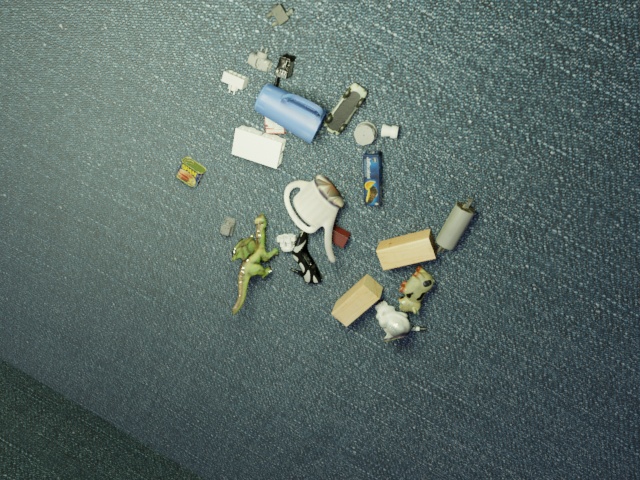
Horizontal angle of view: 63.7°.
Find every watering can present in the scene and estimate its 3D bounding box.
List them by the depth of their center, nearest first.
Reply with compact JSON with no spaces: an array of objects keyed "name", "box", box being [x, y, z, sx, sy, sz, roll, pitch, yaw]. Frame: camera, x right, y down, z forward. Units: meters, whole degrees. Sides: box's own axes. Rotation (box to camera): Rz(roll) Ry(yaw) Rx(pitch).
[{"name":"watering can","box":[0.006,-0.099,1.970,0.221,0.105,0.349,-42,82,28]}]

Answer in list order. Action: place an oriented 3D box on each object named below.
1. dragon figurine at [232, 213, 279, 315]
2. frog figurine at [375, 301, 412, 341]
[{"name":"dragon figurine","box":[-0.294,0.082,2.054,0.122,0.417,0.238,13,157,27]},{"name":"frog figurine","box":[0.297,0.320,2.087,0.121,0.138,0.161,-36,66,62]}]
